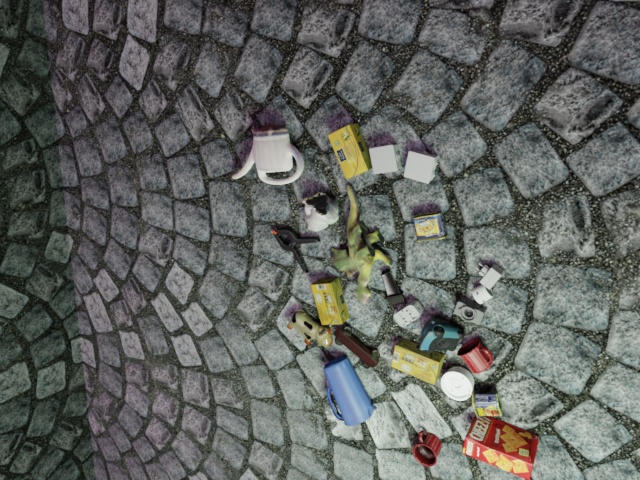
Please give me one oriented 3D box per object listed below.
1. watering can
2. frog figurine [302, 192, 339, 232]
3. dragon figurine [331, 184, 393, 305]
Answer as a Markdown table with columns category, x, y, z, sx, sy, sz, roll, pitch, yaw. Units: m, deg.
| category | x | y | z | sx | sy | sz | roll | pitch | yaw |
| --- | --- | --- | --- | --- | --- | --- | --- | --- | --- |
| watering can | -0.212 | -0.320 | 1.948 | 0.348 | 0.105 | 0.222 | 4 | 106 | 31 |
| frog figurine | 0.006 | -0.096 | 1.901 | 0.138 | 0.125 | 0.156 | 16 | 150 | 18 |
| dragon figurine | 0.114 | 0.028 | 1.861 | 0.239 | 0.122 | 0.415 | -34 | 69 | 40 |
